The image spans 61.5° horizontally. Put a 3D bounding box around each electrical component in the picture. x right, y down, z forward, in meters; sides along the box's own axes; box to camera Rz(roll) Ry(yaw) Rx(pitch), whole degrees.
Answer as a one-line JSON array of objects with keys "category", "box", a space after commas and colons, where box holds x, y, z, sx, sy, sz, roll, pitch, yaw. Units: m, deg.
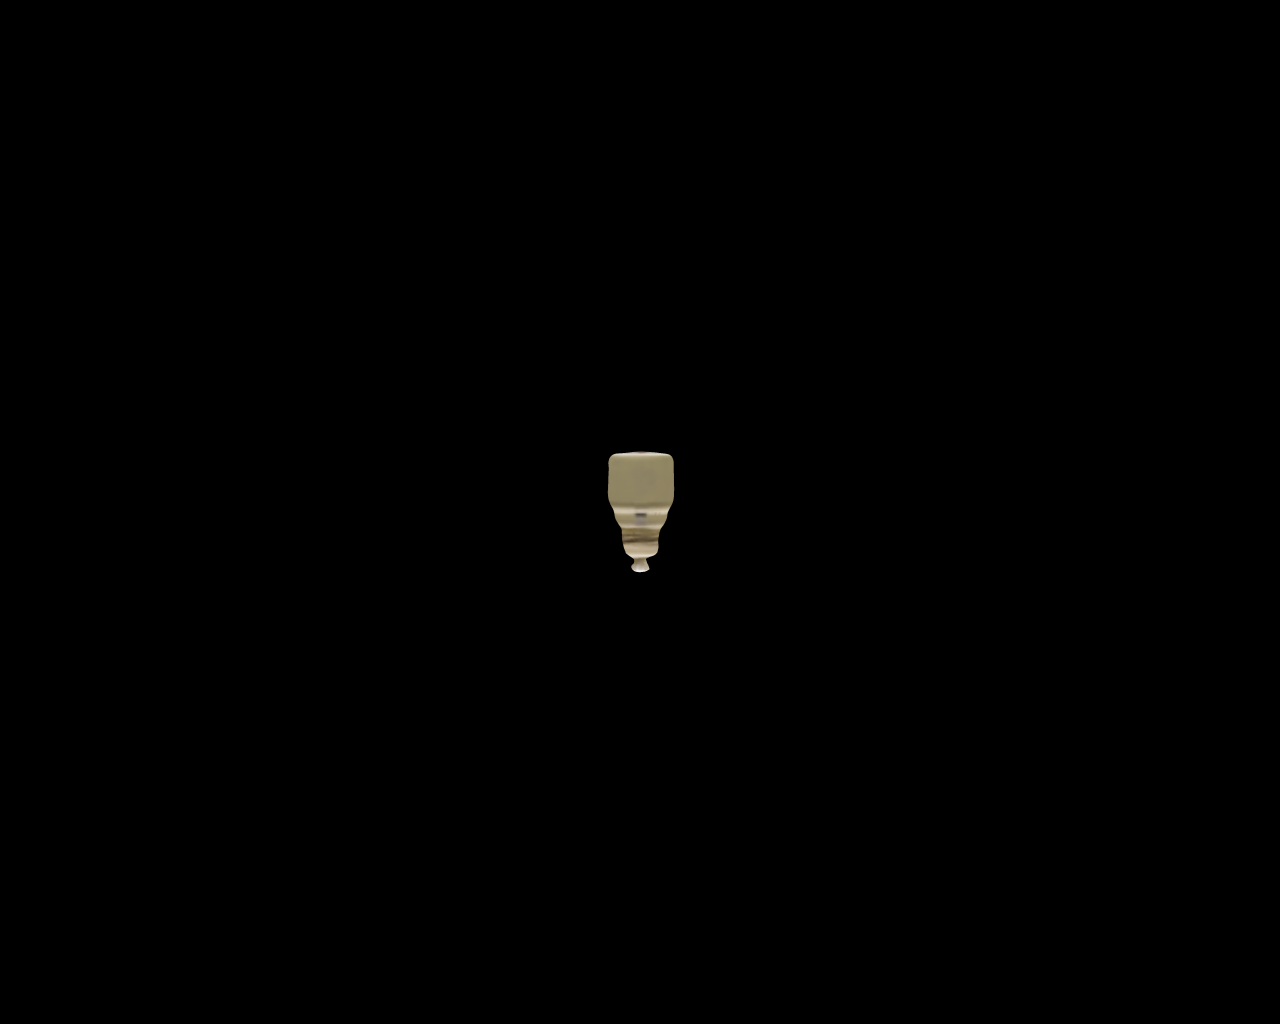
[{"category": "electrical component", "box": [0.001, -0.003, 0.650, 0.040, 0.078, 0.040, 0, 3, 0]}]
